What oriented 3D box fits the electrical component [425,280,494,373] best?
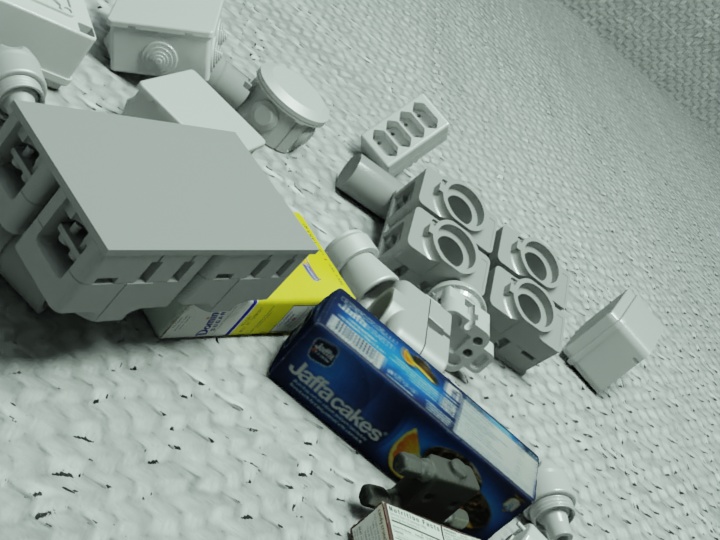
[{"bbox_3d":[0.080,0.045,0.931,0.078,0.058,0.057,36,29,-15],"label":"electrical component"}]

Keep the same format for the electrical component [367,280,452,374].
[{"bbox_3d":[0.032,0.054,0.850,0.059,0.053,0.095,38,26,-12],"label":"electrical component"}]

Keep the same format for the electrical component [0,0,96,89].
[{"bbox_3d":[-0.265,-0.203,0.807,0.109,0.056,0.108,18,35,-42],"label":"electrical component"}]

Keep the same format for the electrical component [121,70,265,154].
[{"bbox_3d":[-0.137,-0.108,0.859,0.100,0.048,0.100,45,25,2],"label":"electrical component"}]

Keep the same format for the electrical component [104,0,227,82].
[{"bbox_3d":[-0.166,-0.204,0.925,0.100,0.048,0.099,6,34,-5],"label":"electrical component"}]

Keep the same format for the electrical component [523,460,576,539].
[{"bbox_3d":[0.147,0.183,0.833,0.043,0.043,0.062,27,31,-32],"label":"electrical component"}]

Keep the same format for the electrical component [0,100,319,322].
[{"bbox_3d":[-0.124,-0.032,0.641,0.105,0.060,0.186,54,26,20],"label":"electrical component"}]

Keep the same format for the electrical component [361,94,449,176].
[{"bbox_3d":[0.047,-0.133,1.149,0.047,0.083,0.075,51,-12,15],"label":"electrical component"}]

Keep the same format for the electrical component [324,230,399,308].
[{"bbox_3d":[0.000,0.000,0.897,0.045,0.045,0.055,4,45,-54],"label":"electrical component"}]

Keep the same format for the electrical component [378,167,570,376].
[{"bbox_3d":[0.111,-0.001,1.005,0.186,0.060,0.105,35,45,-19],"label":"electrical component"}]

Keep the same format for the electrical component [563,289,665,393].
[{"bbox_3d":[0.269,0.073,1.139,0.057,0.078,0.113,50,26,6],"label":"electrical component"}]

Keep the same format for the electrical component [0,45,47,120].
[{"bbox_3d":[-0.237,-0.122,0.740,0.043,0.043,0.062,14,40,-47],"label":"electrical component"}]

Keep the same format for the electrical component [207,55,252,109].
[{"bbox_3d":[-0.127,-0.174,0.986,0.046,0.040,0.040,34,26,-33],"label":"electrical component"}]

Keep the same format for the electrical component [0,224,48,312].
[{"bbox_3d":[-0.201,-0.011,0.628,0.065,0.044,0.044,36,26,-4],"label":"electrical component"}]

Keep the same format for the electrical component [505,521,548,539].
[{"bbox_3d":[0.129,0.216,0.760,0.078,0.040,0.040,46,25,3],"label":"electrical component"}]

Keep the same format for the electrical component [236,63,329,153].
[{"bbox_3d":[-0.073,-0.154,1.019,0.080,0.051,0.080,34,27,-20],"label":"electrical component"}]
